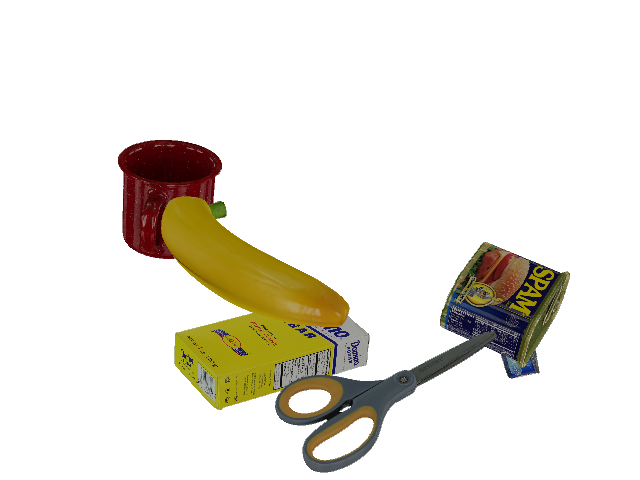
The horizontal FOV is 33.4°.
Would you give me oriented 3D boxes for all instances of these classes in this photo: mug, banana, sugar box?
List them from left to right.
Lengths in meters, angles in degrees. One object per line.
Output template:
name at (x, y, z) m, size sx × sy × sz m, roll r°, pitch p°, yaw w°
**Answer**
mug at (-0.140, -0.030, 0.964) m, size 0.093 × 0.081 × 0.117 m, roll 8°, pitch 29°, yaw 1°
banana at (-0.056, 0.007, 0.678) m, size 0.069 × 0.037 × 0.198 m, roll -11°, pitch 27°, yaw -25°
sugar box at (-0.048, 0.109, 1.074) m, size 0.175 × 0.048 × 0.093 m, roll -16°, pitch 33°, yaw -30°

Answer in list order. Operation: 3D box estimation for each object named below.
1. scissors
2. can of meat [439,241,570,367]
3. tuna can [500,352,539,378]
scissors at (0.046, 0.110, 0.855) m, size 0.096 × 0.016 × 0.201 m, roll 29°, pitch 49°, yaw 30°
can of meat at (0.167, 0.055, 0.967) m, size 0.084 × 0.057 × 0.102 m, roll 23°, pitch 44°, yaw 20°
tuna can at (0.211, 0.105, 1.157) m, size 0.034 × 0.086 × 0.086 m, roll -14°, pitch -3°, yaw 12°
